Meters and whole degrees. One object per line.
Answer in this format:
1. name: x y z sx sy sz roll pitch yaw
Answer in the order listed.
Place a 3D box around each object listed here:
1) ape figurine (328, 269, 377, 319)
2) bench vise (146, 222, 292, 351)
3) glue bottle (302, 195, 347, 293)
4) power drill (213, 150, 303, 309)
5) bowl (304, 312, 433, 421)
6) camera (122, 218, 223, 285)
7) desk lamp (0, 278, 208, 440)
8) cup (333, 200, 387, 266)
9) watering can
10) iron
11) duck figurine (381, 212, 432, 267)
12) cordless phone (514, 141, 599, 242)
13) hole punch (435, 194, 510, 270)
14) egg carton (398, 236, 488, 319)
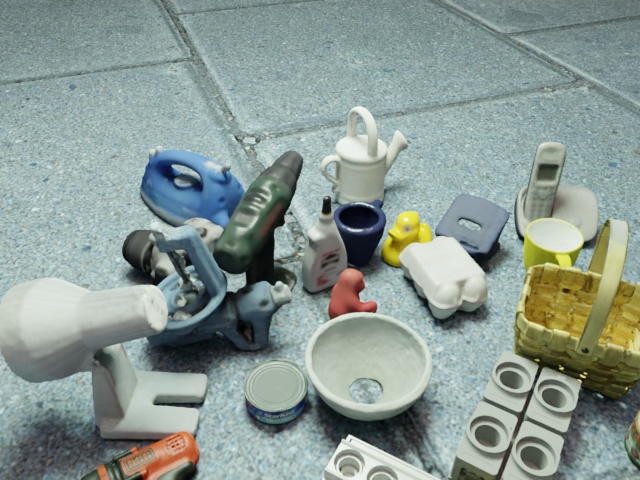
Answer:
1. ape figurine: 0.048 0.084 0.873 0.076 0.092 0.077 -17 42 -21
2. bench vise: -0.151 0.056 0.800 0.208 0.220 0.121 -14 41 -18
3. glue bottle: 0.008 0.003 0.908 0.078 0.173 0.037 -24 45 -28
4. power drill: -0.083 -0.002 0.884 0.075 0.208 0.230 14 40 16
5. bowl: 0.062 0.180 0.766 0.167 0.075 0.167 1 38 0
6. camera: -0.247 0.013 0.948 0.136 0.101 0.143 19 42 22
7. desk lamp: -0.254 0.139 0.699 0.203 0.214 0.118 1 38 0
8. cup: 0.072 -0.011 0.990 0.091 0.095 0.118 23 44 26
9. watering can: 0.085 -0.167 1.107 0.100 0.194 0.173 32 48 33
10. iron: -0.253 -0.112 1.073 0.257 0.141 0.119 20 42 22
11. duck figurine: 0.155 -0.012 1.000 0.105 0.086 0.077 -27 46 -30
12. cordless phone: 0.430 -0.086 1.019 0.147 0.185 0.094 0 38 0
13. hole punch: 0.265 -0.015 1.002 0.108 0.091 0.101 25 45 28
14. egg carton: 0.199 0.058 0.927 0.107 0.069 0.150 -13 41 -17
